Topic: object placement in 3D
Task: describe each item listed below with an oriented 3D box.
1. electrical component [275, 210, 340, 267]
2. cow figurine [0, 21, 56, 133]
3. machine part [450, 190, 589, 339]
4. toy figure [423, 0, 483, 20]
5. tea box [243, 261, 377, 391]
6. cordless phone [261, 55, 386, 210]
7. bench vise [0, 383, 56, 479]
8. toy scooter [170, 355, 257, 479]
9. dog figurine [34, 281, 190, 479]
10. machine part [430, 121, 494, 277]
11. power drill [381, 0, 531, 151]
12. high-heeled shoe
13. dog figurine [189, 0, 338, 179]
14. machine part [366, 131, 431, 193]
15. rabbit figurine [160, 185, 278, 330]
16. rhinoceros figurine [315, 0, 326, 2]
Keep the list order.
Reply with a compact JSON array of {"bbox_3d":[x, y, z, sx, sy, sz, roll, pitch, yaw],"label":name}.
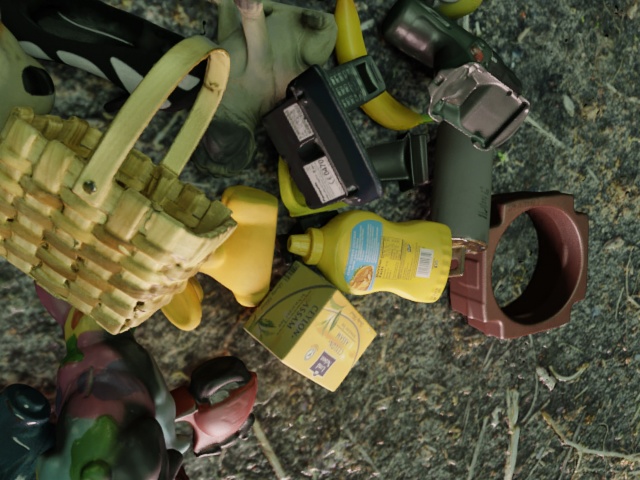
[{"bbox_3d":[-0.002,-0.002,0.662,0.102,0.078,0.045,-15,81,-27],"label":"electrical component"},{"bbox_3d":[-0.304,-0.081,0.451,0.195,0.086,0.127,-56,132,-20],"label":"cow figurine"},{"bbox_3d":[0.290,0.031,0.788,0.201,0.087,0.200,-8,101,-22],"label":"machine part"},{"bbox_3d":[0.166,-0.373,0.671,0.089,0.082,0.180,-8,99,-21],"label":"toy figure"},{"bbox_3d":[-0.004,0.106,0.631,0.098,0.068,0.169,-53,149,-7],"label":"tea box"},{"bbox_3d":[0.038,-0.124,0.582,0.184,0.089,0.146,-43,108,-49],"label":"cordless phone"},{"bbox_3d":[-0.310,0.268,0.534,0.240,0.129,0.223,42,81,-18],"label":"bench vise"},{"bbox_3d":[-0.149,0.224,0.625,0.184,0.075,0.135,-21,106,-17],"label":"toy scooter"},{"bbox_3d":[-0.209,0.124,0.505,0.108,0.191,0.219,-17,89,-5],"label":"dog figurine"},{"bbox_3d":[0.186,-0.071,0.703,0.079,0.079,0.243,16,73,-26],"label":"machine part"},{"bbox_3d":[0.185,-0.198,0.652,0.232,0.207,0.086,27,131,-20],"label":"power drill"},{"bbox_3d":[-0.212,-0.213,0.487,0.248,0.145,0.086,52,35,-35],"label":"high-heeled shoe"},{"bbox_3d":[-0.061,-0.166,0.603,0.172,0.121,0.190,-2,117,-27],"label":"dog figurine"},{"bbox_3d":[0.088,-0.100,0.702,0.139,0.039,0.084,-7,106,-25],"label":"machine part"},{"bbox_3d":[-0.137,0.008,0.592,0.173,0.122,0.162,9,104,-11],"label":"rabbit figurine"},{"bbox_3d":[-0.018,-0.366,0.598,0.112,0.073,0.190,-30,111,-6],"label":"rhinoceros figurine"}]
